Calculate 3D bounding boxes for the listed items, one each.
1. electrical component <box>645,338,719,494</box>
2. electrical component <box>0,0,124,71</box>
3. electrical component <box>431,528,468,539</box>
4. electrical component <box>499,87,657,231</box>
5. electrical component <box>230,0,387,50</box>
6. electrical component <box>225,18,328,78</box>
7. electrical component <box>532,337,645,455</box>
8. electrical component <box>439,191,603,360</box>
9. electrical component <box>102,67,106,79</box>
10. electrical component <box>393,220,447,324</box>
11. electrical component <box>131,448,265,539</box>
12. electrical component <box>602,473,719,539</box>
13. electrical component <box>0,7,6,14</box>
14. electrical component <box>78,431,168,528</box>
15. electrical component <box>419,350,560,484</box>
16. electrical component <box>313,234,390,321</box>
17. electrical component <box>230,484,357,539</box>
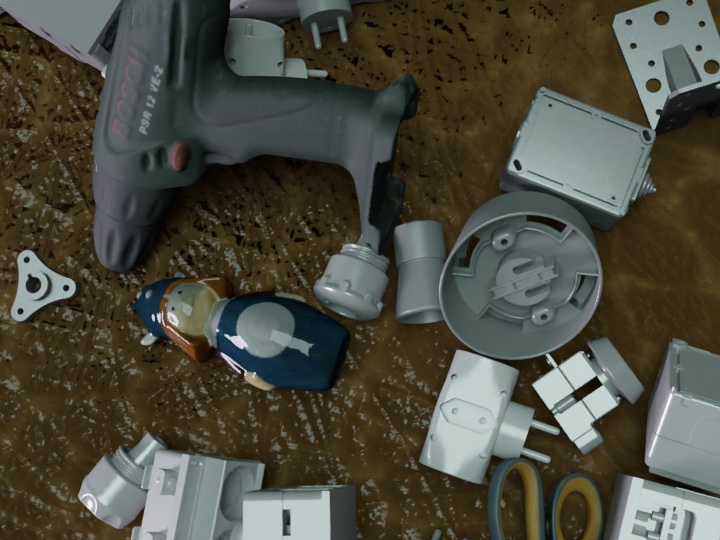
[{"bbox_3d":[0.212,0.089,0.659,0.062,0.096,0.061,17,112,10],"label":"electrical component"},{"bbox_3d":[-0.179,-0.227,0.774,0.089,0.061,0.150,30,86,11],"label":"electrical component"},{"bbox_3d":[0.046,0.201,0.679,0.066,0.047,0.076,15,57,18],"label":"electrical component"},{"bbox_3d":[0.147,-0.068,0.706,0.096,0.061,0.061,22,82,4],"label":"electrical component"},{"bbox_3d":[-0.026,-0.190,0.751,0.138,0.052,0.073,-12,79,6],"label":"electrical component"},{"bbox_3d":[-0.061,-0.128,0.741,0.079,0.043,0.077,0,119,-21],"label":"electrical component"},{"bbox_3d":[0.147,0.075,0.688,0.055,0.048,0.066,-36,78,8],"label":"electrical component"},{"bbox_3d":[0.103,0.002,0.680,0.099,0.064,0.099,5,120,10],"label":"electrical component"},{"bbox_3d":[-0.125,-0.146,0.761,0.076,0.047,0.083,34,87,1],"label":"electrical component"},{"bbox_3d":[0.042,0.000,0.717,0.044,0.044,0.065,-8,75,6],"label":"electrical component"},{"bbox_3d":[-0.109,0.180,0.696,0.063,0.079,0.121,5,81,31],"label":"electrical component"},{"bbox_3d":[0.172,0.203,0.640,0.062,0.089,0.150,14,83,10],"label":"electrical component"},{"bbox_3d":[-0.278,-0.211,0.794,0.055,0.048,0.066,-22,78,12],"label":"electrical component"},{"bbox_3d":[-0.155,0.137,0.720,0.043,0.043,0.062,39,87,12],"label":"electrical component"},{"bbox_3d":[0.088,0.100,0.692,0.079,0.043,0.077,18,84,10],"label":"electrical component"},{"bbox_3d":[0.000,0.000,0.722,0.048,0.048,0.062,21,75,11],"label":"electrical component"},{"bbox_3d":[-0.038,0.228,0.657,0.060,0.105,0.186,-3,80,8],"label":"electrical component"}]
